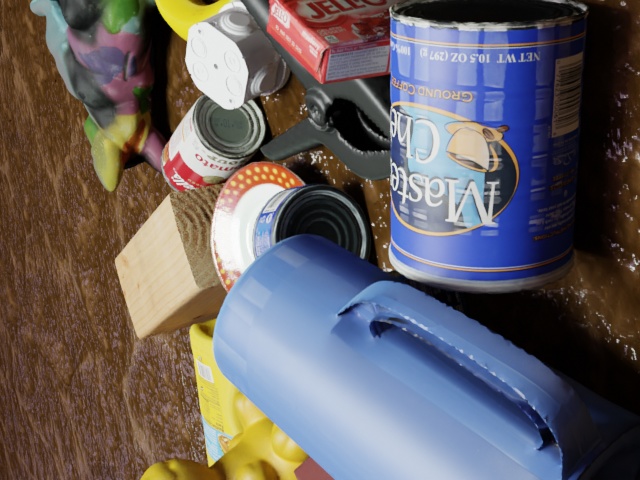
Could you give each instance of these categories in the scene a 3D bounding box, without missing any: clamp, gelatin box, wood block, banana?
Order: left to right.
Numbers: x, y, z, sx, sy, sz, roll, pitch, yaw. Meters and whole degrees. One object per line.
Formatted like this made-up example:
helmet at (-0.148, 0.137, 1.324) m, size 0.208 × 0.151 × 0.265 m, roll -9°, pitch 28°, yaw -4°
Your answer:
wood block at (-0.119, 0.022, 1.015) m, size 0.206 × 0.090 × 0.090 m, roll -37°, pitch 69°, yaw 60°
banana at (-0.109, -0.211, 0.958) m, size 0.198 × 0.037 × 0.070 m, roll 29°, pitch 103°, yaw 53°
clamp at (0.005, -0.106, 0.749) m, size 0.210 × 0.036 × 0.164 m, roll 27°, pitch 141°, yaw 48°
gelatin box at (0.021, -0.135, 0.681) m, size 0.073 × 0.089 × 0.030 m, roll 51°, pitch 143°, yaw 41°

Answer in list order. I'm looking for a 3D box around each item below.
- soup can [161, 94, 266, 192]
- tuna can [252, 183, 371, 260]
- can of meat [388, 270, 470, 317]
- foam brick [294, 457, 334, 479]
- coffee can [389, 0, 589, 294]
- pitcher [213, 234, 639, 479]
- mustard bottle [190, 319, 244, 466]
soup can at (-0.095, -0.085, 0.947) m, size 0.102 × 0.068 × 0.068 m, roll -38°, pitch 68°, yaw 60°
tuna can at (-0.005, 0.001, 0.794) m, size 0.034 × 0.086 × 0.086 m, roll -7°, pitch 95°, yaw 61°
can of meat at (0.062, 0.063, 0.727) m, size 0.102 × 0.057 × 0.084 m, roll -27°, pitch 76°, yaw 61°
foam brick at (0.026, 0.182, 0.834) m, size 0.078 × 0.052 × 0.051 m, roll -49°, pitch 63°, yaw 47°
coffee can at (0.088, -0.055, 0.574) m, size 0.103 × 0.102 × 0.140 m, roll 31°, pitch 128°, yaw 55°
pitcher at (0.053, 0.089, 0.601) m, size 0.243 × 0.144 × 0.149 m, roll 34°, pitch 107°, yaw 32°
mustard bottle at (-0.084, 0.179, 1.050) m, size 0.096 × 0.058 × 0.191 m, roll 17°, pitch 116°, yaw 56°
